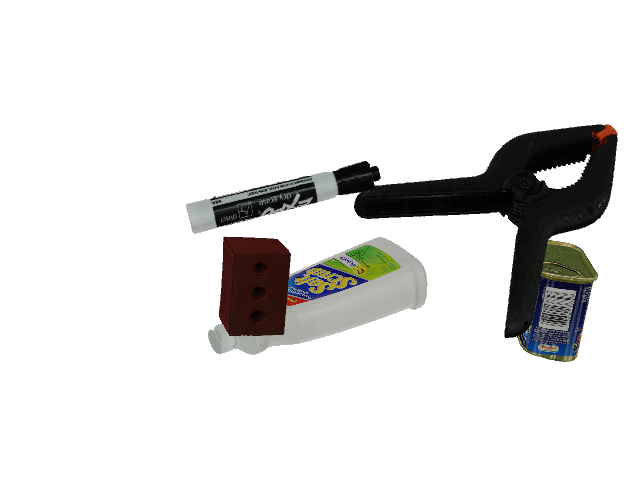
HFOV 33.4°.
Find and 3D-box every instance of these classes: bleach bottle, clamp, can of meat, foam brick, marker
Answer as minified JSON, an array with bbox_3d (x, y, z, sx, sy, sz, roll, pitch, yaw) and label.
[{"bbox_3d":[-0.007,0.074,1.207,0.250,0.068,0.103,-21,37,-28],"label":"bleach bottle"},{"bbox_3d":[0.154,-0.022,0.790,0.209,0.036,0.165,-27,54,-21],"label":"clamp"},{"bbox_3d":[0.215,0.055,0.993,0.057,0.084,0.102,7,18,-1],"label":"can of meat"},{"bbox_3d":[-0.060,0.040,0.955,0.053,0.078,0.051,0,15,-16],"label":"foam brick"},{"bbox_3d":[-0.022,-0.027,0.658,0.121,0.020,0.020,-14,2,-6],"label":"marker"}]
